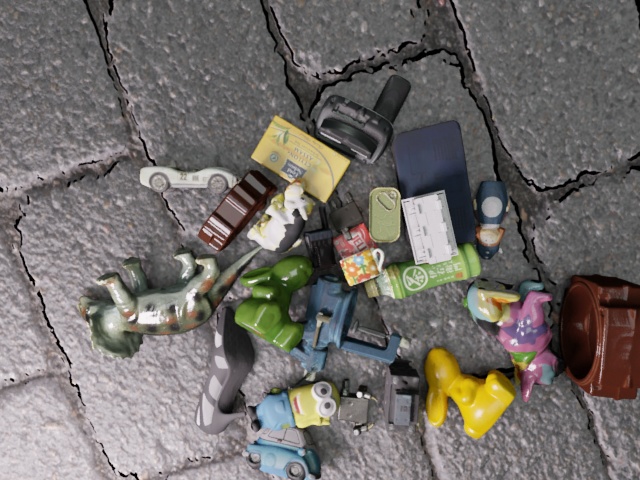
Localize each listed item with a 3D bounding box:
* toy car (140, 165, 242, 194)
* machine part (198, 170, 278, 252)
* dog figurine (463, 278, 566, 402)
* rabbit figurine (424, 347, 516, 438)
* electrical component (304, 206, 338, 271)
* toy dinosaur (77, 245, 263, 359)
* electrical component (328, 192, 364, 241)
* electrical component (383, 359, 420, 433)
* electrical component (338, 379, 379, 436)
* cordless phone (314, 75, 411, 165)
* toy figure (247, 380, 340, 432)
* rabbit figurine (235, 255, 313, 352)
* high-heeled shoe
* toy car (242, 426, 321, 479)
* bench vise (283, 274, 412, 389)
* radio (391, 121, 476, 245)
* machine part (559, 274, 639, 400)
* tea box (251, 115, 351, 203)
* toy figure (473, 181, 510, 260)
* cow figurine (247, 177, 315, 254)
[{"bbox_3d":[-0.250,-0.119,1.056,0.202,0.073,0.056,1,95,4],"label":"toy car"},{"bbox_3d":[-0.154,-0.054,1.010,0.056,0.179,0.179,40,96,-3],"label":"machine part"},{"bbox_3d":[0.370,0.190,1.029,0.192,0.108,0.219,1,98,5],"label":"dog figurine"},{"bbox_3d":[0.273,0.289,1.054,0.173,0.122,0.162,40,106,13],"label":"rabbit figurine"},{"bbox_3d":[-0.002,-0.003,1.047,0.048,0.075,0.119,-12,98,-10],"label":"electrical component"},{"bbox_3d":[-0.296,0.124,1.064,0.405,0.131,0.192,-8,111,-3],"label":"toy dinosaur"},{"bbox_3d":[0.054,-0.045,1.053,0.063,0.021,0.094,-26,65,6],"label":"electrical component"},{"bbox_3d":[0.156,0.302,1.036,0.058,0.134,0.114,2,93,3],"label":"electrical component"},{"bbox_3d":[0.075,0.340,1.088,0.078,0.045,0.102,11,95,1],"label":"electrical component"},{"bbox_3d":[0.085,-0.252,1.033,0.147,0.088,0.184,28,85,1],"label":"cordless phone"},{"bbox_3d":[-0.049,0.326,1.064,0.180,0.089,0.082,-15,99,-3],"label":"toy figure"},{"bbox_3d":[-0.078,0.105,1.025,0.121,0.159,0.170,44,70,-32],"label":"rabbit figurine"},{"bbox_3d":[-0.212,0.268,1.103,0.145,0.086,0.248,-17,74,35],"label":"high-heeled shoe"},{"bbox_3d":[-0.067,0.422,1.084,0.162,0.109,0.103,12,70,14],"label":"toy car"},{"bbox_3d":[0.051,0.188,1.038,0.241,0.129,0.223,15,91,11],"label":"bench vise"},{"bbox_3d":[0.215,-0.103,1.031,0.131,0.073,0.229,-9,93,5],"label":"radio"},{"bbox_3d":[0.506,0.168,0.969,0.087,0.201,0.201,4,95,6],"label":"machine part"},{"bbox_3d":[-0.035,-0.155,1.043,0.170,0.068,0.098,30,95,0],"label":"tea box"},{"bbox_3d":[0.327,-0.037,1.038,0.064,0.058,0.154,8,98,41],"label":"toy figure"},{"bbox_3d":[-0.058,-0.040,1.025,0.098,0.068,0.167,40,130,-6],"label":"cow figurine"}]
